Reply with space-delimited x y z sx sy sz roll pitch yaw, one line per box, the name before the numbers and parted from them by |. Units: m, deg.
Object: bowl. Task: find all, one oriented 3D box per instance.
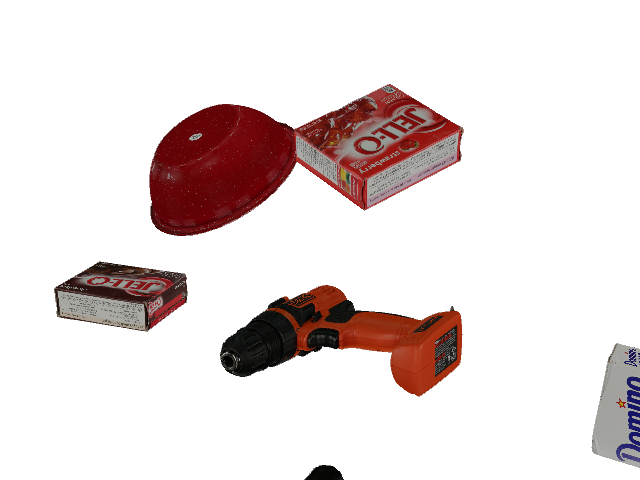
bowl | -0.102 -0.078 0.998 0.162 0.055 0.162 -21 35 15

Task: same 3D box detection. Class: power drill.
power drill | 0.023 0.094 0.992 0.188 0.057 0.184 9 21 31

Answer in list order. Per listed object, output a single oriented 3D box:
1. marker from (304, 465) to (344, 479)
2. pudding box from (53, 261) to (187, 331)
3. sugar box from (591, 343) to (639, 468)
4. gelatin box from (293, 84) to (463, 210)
marker | -0.023 0.129 0.456 0.020 0.020 0.120 0 17 31
pudding box | -0.212 0.059 1.139 0.114 0.039 0.090 5 18 20
sugar box | 0.317 0.153 0.870 0.176 0.093 0.048 12 24 20
gelatin box | 0.039 -0.065 0.711 0.089 0.030 0.073 -28 47 -27
